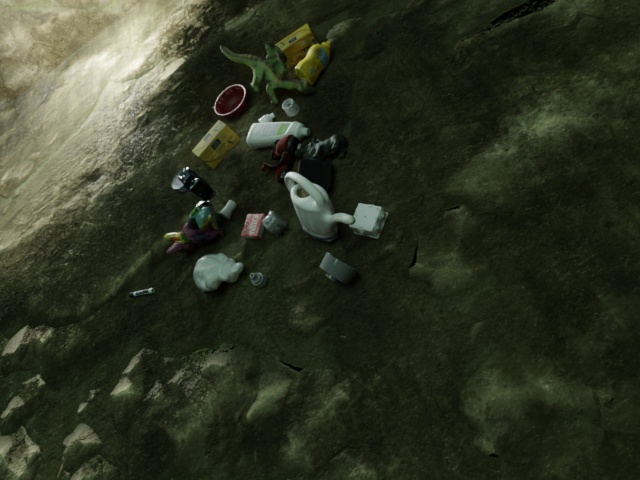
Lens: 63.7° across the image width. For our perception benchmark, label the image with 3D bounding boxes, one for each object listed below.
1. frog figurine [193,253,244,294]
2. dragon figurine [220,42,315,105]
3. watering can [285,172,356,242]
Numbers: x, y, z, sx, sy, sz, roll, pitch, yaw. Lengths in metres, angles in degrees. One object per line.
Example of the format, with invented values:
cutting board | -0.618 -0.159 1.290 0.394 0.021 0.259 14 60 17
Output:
frog figurine | -0.340 0.106 1.714 0.158 0.121 0.140 -13 38 39
dragon figurine | -0.200 -0.675 1.982 0.124 0.409 0.239 -59 9 -29
watering can | 0.005 -0.078 1.548 0.105 0.219 0.353 -36 48 -14
